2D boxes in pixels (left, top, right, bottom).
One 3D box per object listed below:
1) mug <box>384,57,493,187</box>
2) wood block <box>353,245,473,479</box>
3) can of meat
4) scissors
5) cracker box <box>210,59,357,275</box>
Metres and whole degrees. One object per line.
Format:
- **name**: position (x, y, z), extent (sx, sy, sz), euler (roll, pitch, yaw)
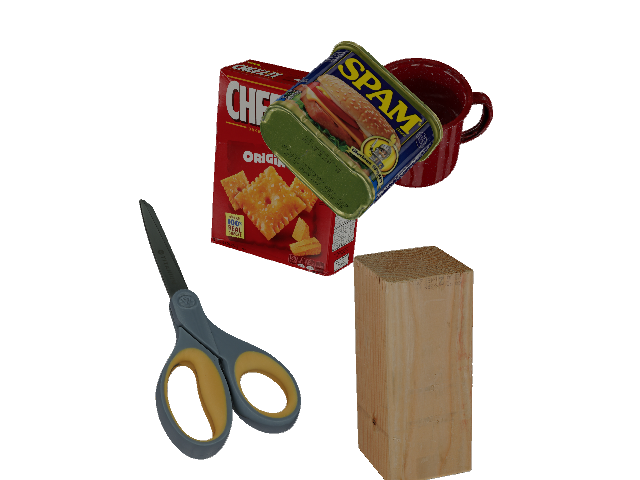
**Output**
- **mug**: position (0.097, -0.104, 0.955), extent (0.117, 0.093, 0.081), euler (-12, -37, -9)
- **wood block**: position (0.089, 0.119, 1.037), extent (0.090, 0.206, 0.091), euler (-7, 18, -18)
- **can of meat**: position (0.020, -0.076, 0.743), extent (0.083, 0.102, 0.058), euler (-44, -6, -32)
- **scissors**: position (-0.066, 0.050, 0.673), extent (0.096, 0.202, 0.016), euler (7, -46, -17)
- **cracker box**: position (-0.038, -0.082, 1.214), extent (0.164, 0.214, 0.072), euler (17, 26, 26)
